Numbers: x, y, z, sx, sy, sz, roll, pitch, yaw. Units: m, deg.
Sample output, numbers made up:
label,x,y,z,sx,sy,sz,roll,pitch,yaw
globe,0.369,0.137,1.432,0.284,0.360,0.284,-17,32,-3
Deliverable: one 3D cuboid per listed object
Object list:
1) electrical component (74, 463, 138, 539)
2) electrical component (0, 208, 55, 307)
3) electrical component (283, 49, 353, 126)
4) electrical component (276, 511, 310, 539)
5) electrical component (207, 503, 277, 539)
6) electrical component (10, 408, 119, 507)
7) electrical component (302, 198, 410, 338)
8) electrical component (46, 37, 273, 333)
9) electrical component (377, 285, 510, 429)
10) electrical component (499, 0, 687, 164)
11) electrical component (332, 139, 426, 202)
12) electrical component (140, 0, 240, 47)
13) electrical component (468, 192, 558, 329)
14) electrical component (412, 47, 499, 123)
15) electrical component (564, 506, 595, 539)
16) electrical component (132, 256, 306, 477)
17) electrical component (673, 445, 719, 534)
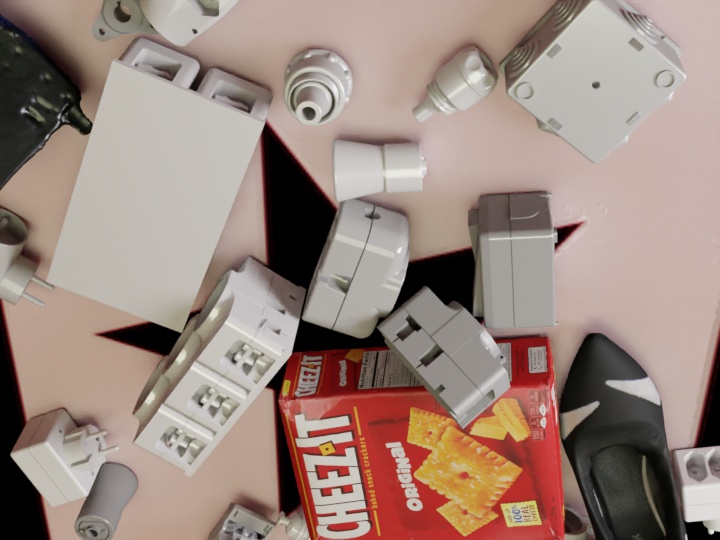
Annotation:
label,x,y,z,sx,sy,sz,roll,pitch,yaw
electrical component,-0.224,0.207,0.941,0.044,0.065,0.044,3,122,4
electrical component,-0.276,0.002,0.833,0.079,0.044,0.077,31,119,-13
electrical component,-0.031,-0.117,0.724,0.048,0.062,0.048,3,122,4
electrical component,-0.037,0.236,0.956,0.078,0.040,0.040,28,120,-11
electrical component,-0.113,0.252,0.960,0.042,0.063,0.081,28,120,-10
electrical component,-0.244,0.156,0.922,0.077,0.047,0.065,-20,118,17
electrical component,0.000,0.000,0.799,0.059,0.053,0.095,18,122,-6
electrical component,-0.144,-0.059,0.772,0.105,0.060,0.186,22,121,-8
electrical component,0.065,0.061,0.786,0.056,0.089,0.050,-40,157,-6
electrical component,0.153,-0.130,0.707,0.100,0.048,0.099,35,119,-16
electrical component,0.014,-0.072,0.762,0.065,0.044,0.044,-2,121,2
electrical component,-0.113,-0.198,0.694,0.077,0.043,0.079,-35,113,23
electrical component,0.111,-0.001,0.782,0.061,0.061,0.096,-3,121,7
electrical component,0.062,-0.122,0.729,0.061,0.035,0.035,-35,112,26
electrical component,0.161,0.236,0.922,0.089,0.050,0.055,9,107,-6
electrical component,-0.113,0.073,0.833,0.062,0.089,0.150,32,119,-14
electrical component,0.298,0.189,0.890,0.066,0.047,0.076,-8,120,10
